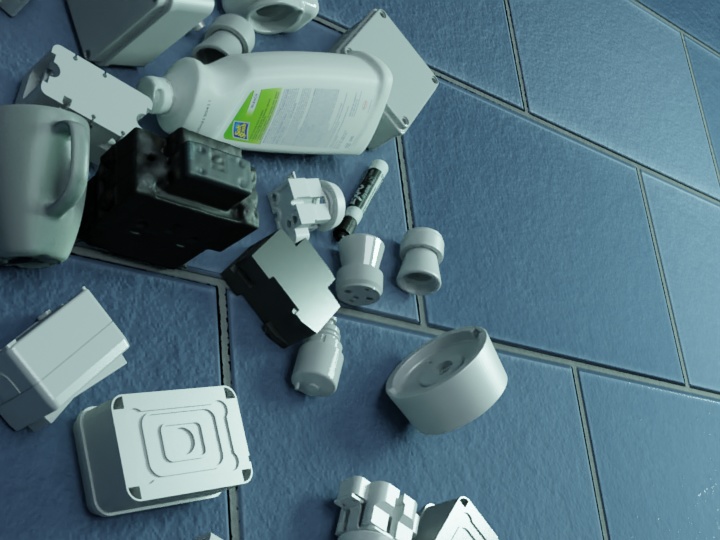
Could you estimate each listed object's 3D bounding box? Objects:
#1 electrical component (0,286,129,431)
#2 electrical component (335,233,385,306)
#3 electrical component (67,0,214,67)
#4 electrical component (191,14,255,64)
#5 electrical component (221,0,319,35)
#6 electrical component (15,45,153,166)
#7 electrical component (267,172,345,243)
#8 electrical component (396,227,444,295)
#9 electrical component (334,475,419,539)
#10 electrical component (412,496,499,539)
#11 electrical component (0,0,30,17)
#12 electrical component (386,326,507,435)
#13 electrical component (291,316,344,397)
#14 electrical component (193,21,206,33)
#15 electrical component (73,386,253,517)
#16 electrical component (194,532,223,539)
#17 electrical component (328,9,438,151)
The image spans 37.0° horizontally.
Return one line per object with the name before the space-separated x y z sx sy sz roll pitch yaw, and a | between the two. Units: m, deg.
electrical component | -0.209 0.061 0.749 0.061 0.062 0.096 54 41 -10
electrical component | 0.000 0.000 1.011 0.045 0.045 0.055 26 53 -35
electrical component | -0.184 -0.224 0.887 0.057 0.113 0.078 -8 75 -50
electrical component | -0.125 -0.204 0.990 0.045 0.045 0.055 43 44 -22
electrical component | -0.089 -0.271 1.055 0.095 0.054 0.059 8 64 -44
electrical component | -0.218 -0.123 0.841 0.089 0.056 0.050 29 51 -33
electrical component | -0.048 -0.058 0.993 0.055 0.048 0.066 -8 75 -40
electrical component | 0.061 -0.009 1.079 0.045 0.045 0.055 32 49 -31
electrical component | 0.012 0.217 0.898 0.078 0.058 0.057 39 43 -25
electrical component | 0.069 0.262 0.933 0.078 0.057 0.113 53 42 -11
electrical component | -0.286 -0.230 0.836 0.066 0.047 0.076 44 45 -21
electrical component | 0.085 0.108 0.998 0.060 0.108 0.108 57 41 -16
electrical component | -0.034 0.074 0.939 0.040 0.040 0.078 37 47 -27
electrical component | -0.163 -0.246 0.981 0.061 0.035 0.035 57 41 -12
electrical component | -0.144 0.131 0.783 0.113 0.057 0.078 1 69 -46
electrical component | -0.102 0.237 0.769 0.057 0.058 0.078 38 46 -23
electrical component | 0.016 -0.199 1.124 0.108 0.056 0.108 49 42 -15
